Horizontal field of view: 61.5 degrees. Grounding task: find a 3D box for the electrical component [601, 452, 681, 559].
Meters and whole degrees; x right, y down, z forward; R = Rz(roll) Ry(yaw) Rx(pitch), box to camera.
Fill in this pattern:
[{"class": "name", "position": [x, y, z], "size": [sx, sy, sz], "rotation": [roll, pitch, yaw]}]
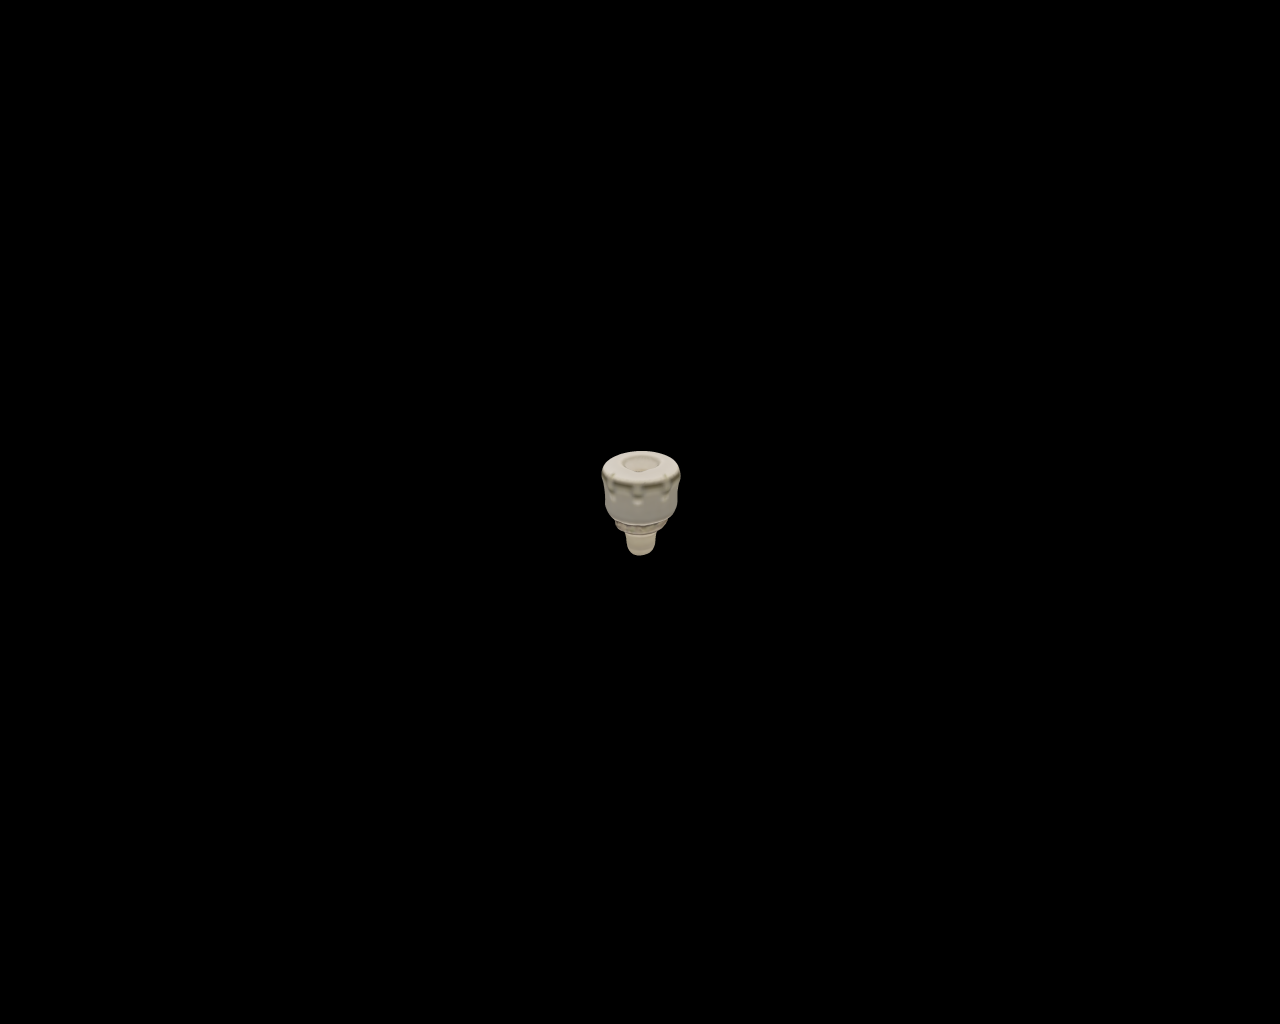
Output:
[{"class": "electrical component", "position": [0.001, -0.003, 0.650], "size": [0.048, 0.062, 0.048], "rotation": [0, 25, 0]}]
